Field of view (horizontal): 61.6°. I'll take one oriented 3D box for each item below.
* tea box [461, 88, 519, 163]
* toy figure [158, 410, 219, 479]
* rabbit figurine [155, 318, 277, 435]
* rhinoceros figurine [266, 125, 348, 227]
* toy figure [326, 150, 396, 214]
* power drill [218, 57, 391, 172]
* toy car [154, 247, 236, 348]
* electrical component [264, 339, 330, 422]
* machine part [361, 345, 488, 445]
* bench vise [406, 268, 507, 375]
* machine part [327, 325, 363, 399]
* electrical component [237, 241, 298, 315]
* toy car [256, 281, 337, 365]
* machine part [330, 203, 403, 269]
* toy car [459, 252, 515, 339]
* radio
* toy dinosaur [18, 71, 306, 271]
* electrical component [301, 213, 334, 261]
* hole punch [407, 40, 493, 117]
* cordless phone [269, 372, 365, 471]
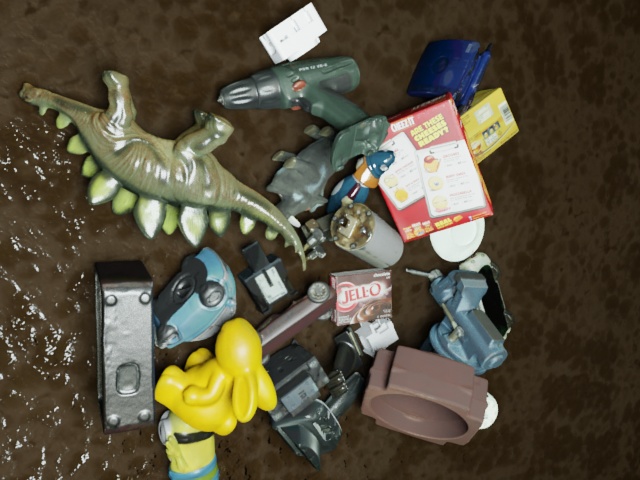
[{"bbox_3d":[0.275,-0.196,0.999,0.170,0.068,0.098,-35,110,-14],"label":"tea box"},{"bbox_3d":[-0.206,0.347,0.872,0.089,0.082,0.180,-18,101,-32],"label":"toy figure"},{"bbox_3d":[-0.143,0.200,0.797,0.173,0.162,0.122,-57,155,15],"label":"rabbit figurine"},{"bbox_3d":[-0.024,-0.104,0.887,0.190,0.073,0.112,-50,124,-11],"label":"rhinoceros figurine"},{"bbox_3d":[0.067,-0.094,0.895,0.058,0.064,0.154,20,124,-26],"label":"toy figure"},{"bbox_3d":[-0.011,-0.196,0.820,0.232,0.207,0.085,-26,143,-25],"label":"power drill"},{"bbox_3d":[-0.184,0.102,0.831,0.161,0.109,0.102,-50,132,1],"label":"toy car"},{"bbox_3d":[-0.052,0.232,0.889,0.115,0.134,0.058,-37,109,-15],"label":"electrical component"},{"bbox_3d":[0.180,0.274,0.946,0.202,0.200,0.087,16,54,10],"label":"machine part"},{"bbox_3d":[0.234,0.176,1.003,0.129,0.224,0.240,-4,134,-39],"label":"bench vise"},{"bbox_3d":[0.044,0.213,0.944,0.039,0.139,0.084,-12,113,23],"label":"machine part"},{"bbox_3d":[-0.096,0.057,0.889,0.075,0.048,0.119,-36,110,-15],"label":"electrical component"},{"bbox_3d":[-0.057,0.140,0.902,0.202,0.089,0.053,-34,65,-12],"label":"toy car"},{"bbox_3d":[0.083,-0.004,0.895,0.243,0.079,0.079,27,87,-62],"label":"machine part"},{"bbox_3d":[0.337,0.122,1.086,0.073,0.056,0.201,-30,110,-24],"label":"toy car"},{"bbox_3d":[-0.283,0.152,0.776,0.073,0.131,0.229,-3,100,-25],"label":"radio"},{"bbox_3d":[-0.206,-0.098,0.784,0.471,0.105,0.198,23,97,-13],"label":"toy dinosaur"},{"bbox_3d":[-0.001,-0.003,0.896,0.078,0.102,0.045,-20,70,-14],"label":"electrical component"},{"bbox_3d":[0.226,-0.290,0.943,0.092,0.116,0.142,28,86,-17],"label":"hole punch"},{"bbox_3d":[0.011,0.293,0.948,0.184,0.089,0.146,-45,135,-21],"label":"cordless phone"}]
